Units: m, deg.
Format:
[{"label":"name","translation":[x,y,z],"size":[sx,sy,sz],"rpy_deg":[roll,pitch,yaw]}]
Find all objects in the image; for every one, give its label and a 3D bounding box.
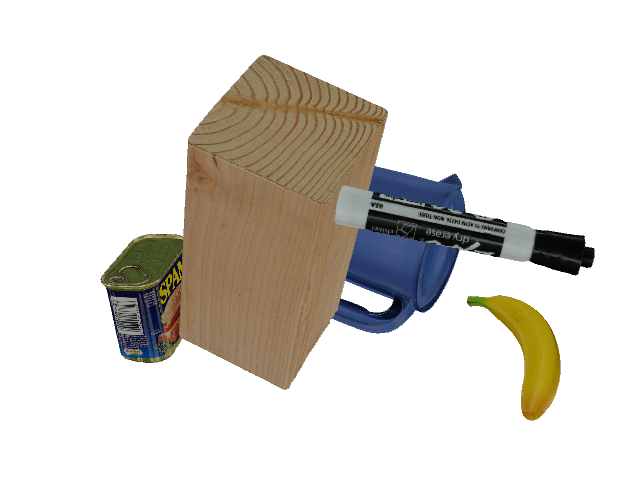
[{"label":"pitcher","translation":[0.017,-0.015,1.099],"size":[0.243,0.145,0.149],"rpy_deg":[18,24,21]},{"label":"banana","translation":[0.219,0.116,1.140],"size":[0.069,0.037,0.198],"rpy_deg":[-24,34,4]},{"label":"marker","translation":[0.067,-0.004,0.499],"size":[0.121,0.020,0.020],"rpy_deg":[12,1,6]},{"label":"wood block","translation":[-0.030,-0.005,0.696],"size":[0.091,0.090,0.206],"rpy_deg":[26,-37,11]},{"label":"can of meat","translation":[-0.157,0.054,0.999],"size":[0.057,0.084,0.102],"rpy_deg":[2,27,15]}]
